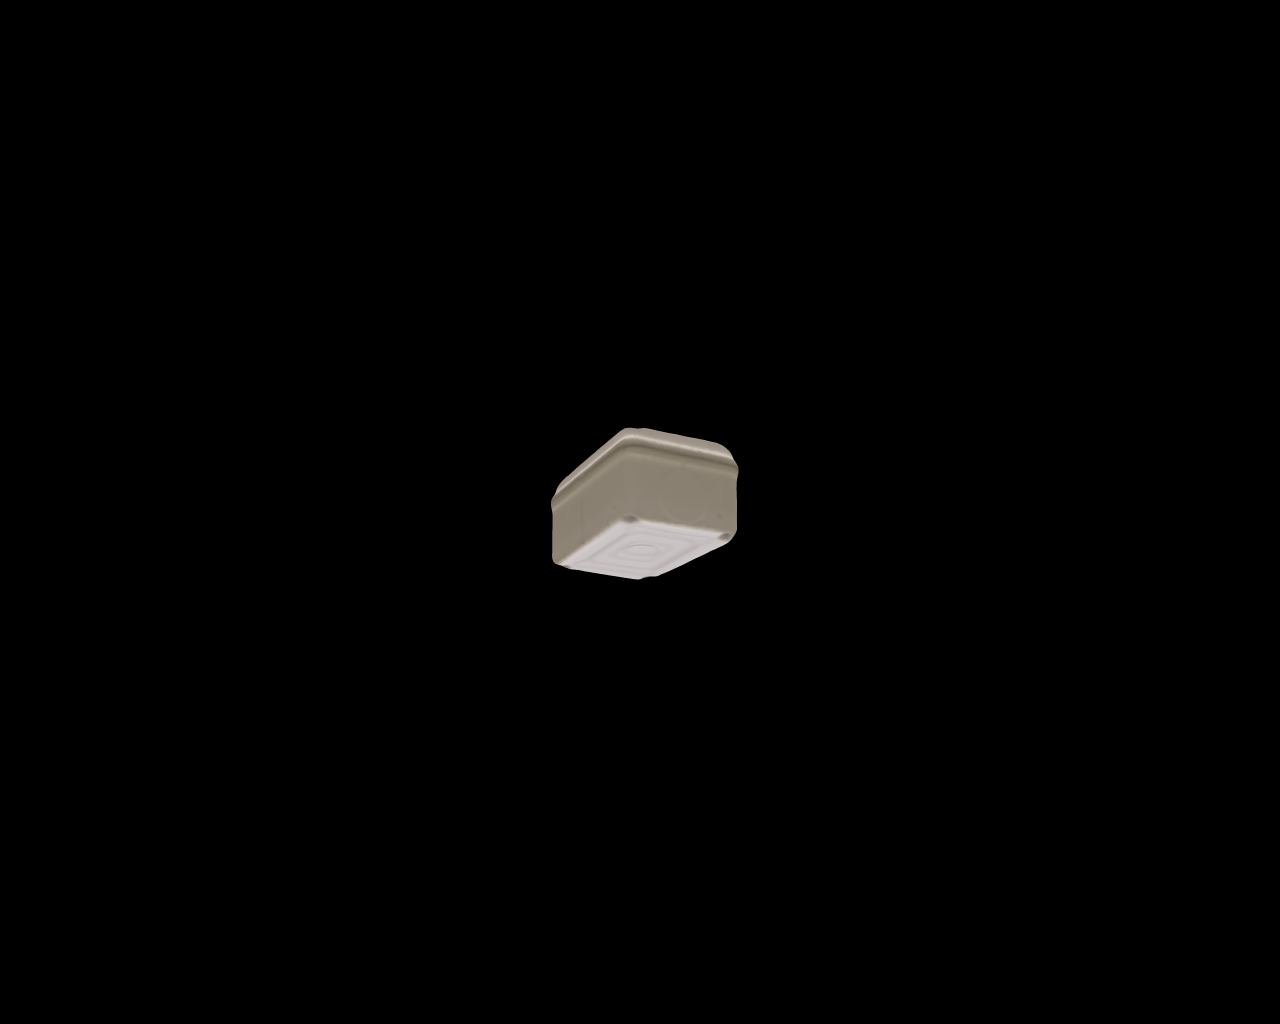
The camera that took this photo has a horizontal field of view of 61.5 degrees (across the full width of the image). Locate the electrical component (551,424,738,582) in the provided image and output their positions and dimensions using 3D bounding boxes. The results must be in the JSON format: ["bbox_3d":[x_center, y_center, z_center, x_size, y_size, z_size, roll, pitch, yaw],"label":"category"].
[{"bbox_3d":[0.001,-0.003,0.650,0.078,0.057,0.113,10,-22,-26],"label":"electrical component"}]
